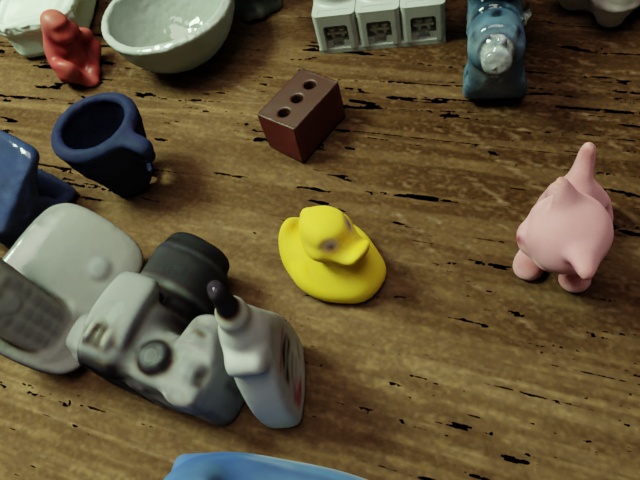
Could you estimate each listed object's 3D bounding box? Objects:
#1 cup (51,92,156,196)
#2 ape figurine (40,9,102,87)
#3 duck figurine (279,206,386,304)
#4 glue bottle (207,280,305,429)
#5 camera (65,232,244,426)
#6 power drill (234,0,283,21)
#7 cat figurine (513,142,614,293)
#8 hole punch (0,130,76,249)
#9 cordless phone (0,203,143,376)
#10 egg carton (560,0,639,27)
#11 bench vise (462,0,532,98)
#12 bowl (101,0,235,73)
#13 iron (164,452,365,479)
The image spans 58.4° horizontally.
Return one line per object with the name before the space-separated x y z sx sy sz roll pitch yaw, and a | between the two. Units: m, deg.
cup | -0.203 -0.087 0.595 0.117 0.095 0.092 21 65 24
ape figurine | -0.321 -0.249 0.728 0.076 0.092 0.078 23 66 25
duck figurine | 0.005 0.002 0.495 0.104 0.086 0.077 28 68 27
glue bottle | -0.046 0.075 0.406 0.037 0.173 0.078 -9 56 7
camera | -0.121 0.062 0.476 0.142 0.101 0.137 15 62 21
power drill | -0.107 -0.394 0.700 0.075 0.209 0.229 -10 56 7
cat figurine | 0.193 -0.017 0.443 0.067 0.118 0.128 17 63 22
hole punch | -0.336 -0.054 0.606 0.108 0.091 0.101 22 65 25
cordless phone | -0.246 0.018 0.482 0.094 0.185 0.148 12 61 20
egg carton | 0.334 -0.301 0.623 0.150 0.069 0.107 -39 58 -13
bench vise | 0.178 -0.258 0.540 0.121 0.220 0.207 -15 56 4
bowl | -0.178 -0.262 0.714 0.167 0.075 0.167 -6 57 9
iron | 0.001 0.188 0.342 0.257 0.142 0.118 2 59 15
